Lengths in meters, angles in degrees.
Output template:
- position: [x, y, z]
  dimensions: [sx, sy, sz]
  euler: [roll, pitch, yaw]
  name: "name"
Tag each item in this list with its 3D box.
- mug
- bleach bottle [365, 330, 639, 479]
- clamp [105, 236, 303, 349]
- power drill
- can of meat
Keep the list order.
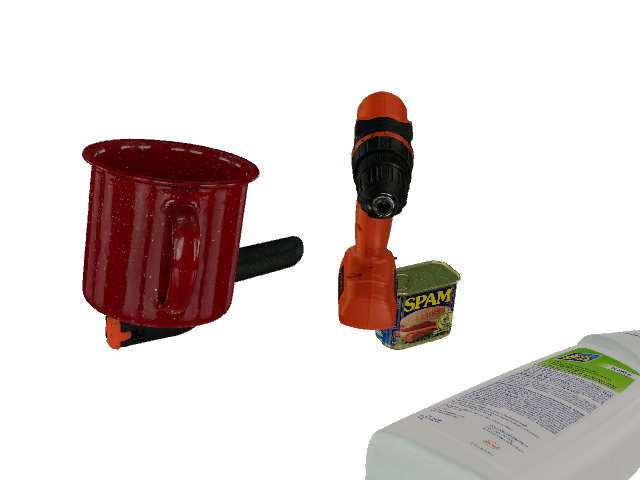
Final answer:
- position: [-0.080, 0.000, 0.561]
  dimensions: [0.093, 0.081, 0.117]
  euler: [2, 17, -20]
  name: "mug"
- position: [0.145, 0.104, 0.600]
  dimensions: [0.250, 0.068, 0.103]
  euler: [-17, 27, -39]
  name: "bleach bottle"
- position: [-0.109, 0.015, 0.809]
  dimensions: [0.120, 0.039, 0.171]
  euler: [31, 45, 29]
  name: "clamp"
- position: [0.050, -0.016, 0.940]
  dimensions: [0.057, 0.188, 0.184]
  euler: [6, 32, 1]
  name: "power drill"
- position: [0.118, 0.080, 1.317]
  dimensions: [0.101, 0.084, 0.057]
  euler: [-11, 31, -26]
  name: "can of meat"
